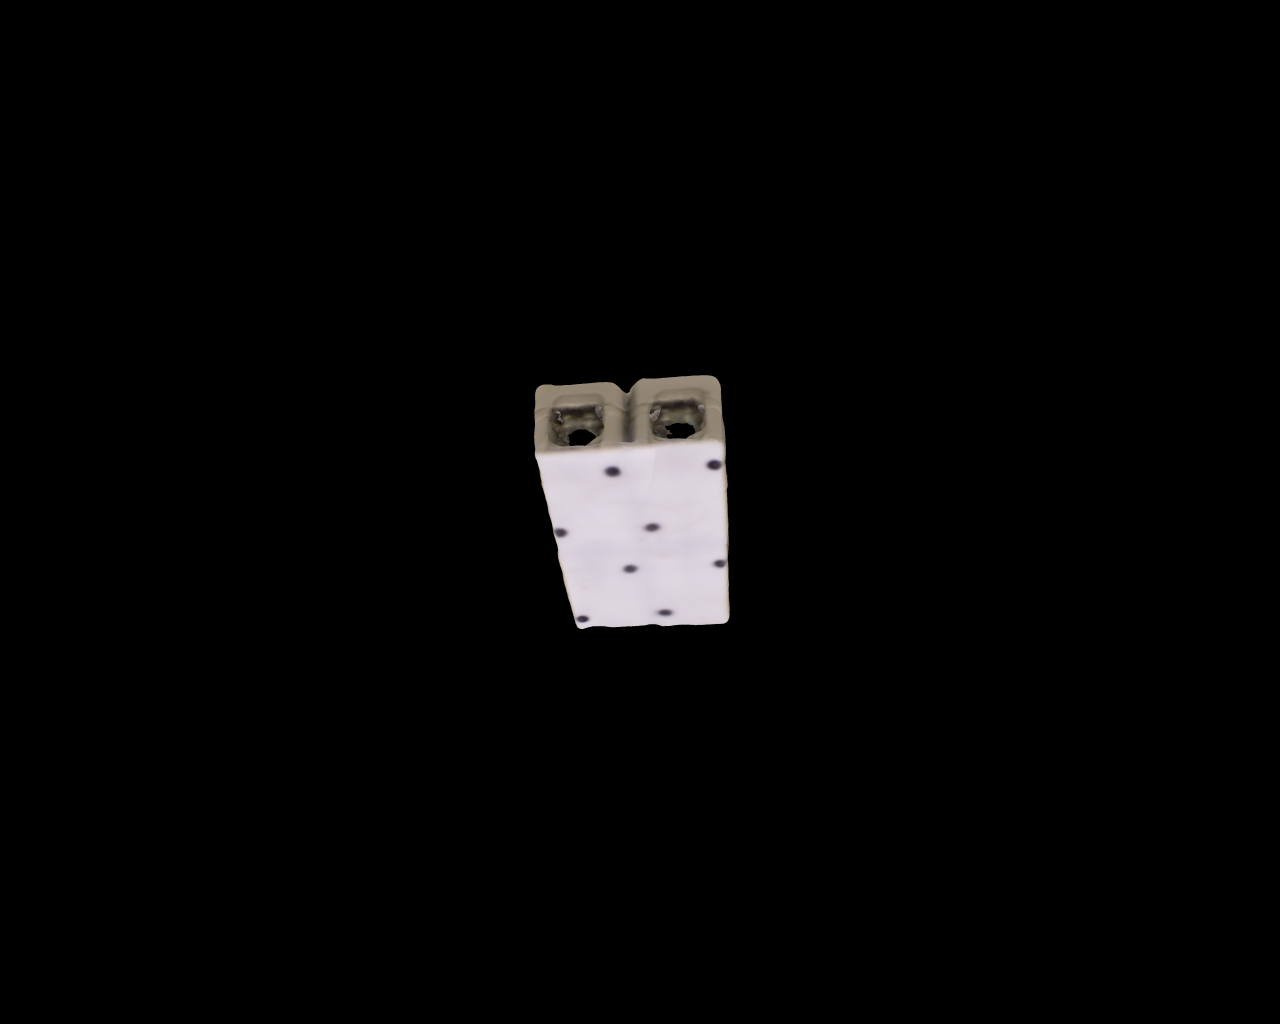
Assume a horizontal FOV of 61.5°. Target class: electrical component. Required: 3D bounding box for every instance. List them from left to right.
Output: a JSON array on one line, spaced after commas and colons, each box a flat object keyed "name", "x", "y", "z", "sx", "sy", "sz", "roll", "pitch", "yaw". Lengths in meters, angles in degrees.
[{"name": "electrical component", "x": 0.001, "y": -0.003, "z": 0.650, "sx": 0.105, "sy": 0.060, "sz": 0.186, "roll": -3, "pitch": -37, "yaw": 4}]
